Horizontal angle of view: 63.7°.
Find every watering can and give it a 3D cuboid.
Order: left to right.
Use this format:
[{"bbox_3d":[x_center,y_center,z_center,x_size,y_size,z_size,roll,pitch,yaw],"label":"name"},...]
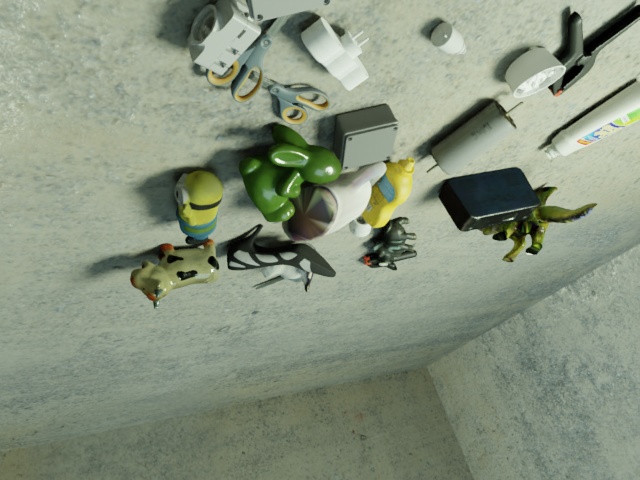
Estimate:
[{"bbox_3d":[0.003,-0.056,1.115,0.227,0.104,0.342,-28,171,-49],"label":"watering can"}]

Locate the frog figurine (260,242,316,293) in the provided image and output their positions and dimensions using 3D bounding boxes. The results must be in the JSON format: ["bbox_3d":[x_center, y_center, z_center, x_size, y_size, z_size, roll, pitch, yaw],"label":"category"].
[{"bbox_3d":[-0.089,0.053,1.322,0.159,0.125,0.135,18,160,4],"label":"frog figurine"}]

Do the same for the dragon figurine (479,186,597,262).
[{"bbox_3d":[0.607,-0.078,1.460,0.121,0.248,0.404,43,141,-14],"label":"dragon figurine"}]
